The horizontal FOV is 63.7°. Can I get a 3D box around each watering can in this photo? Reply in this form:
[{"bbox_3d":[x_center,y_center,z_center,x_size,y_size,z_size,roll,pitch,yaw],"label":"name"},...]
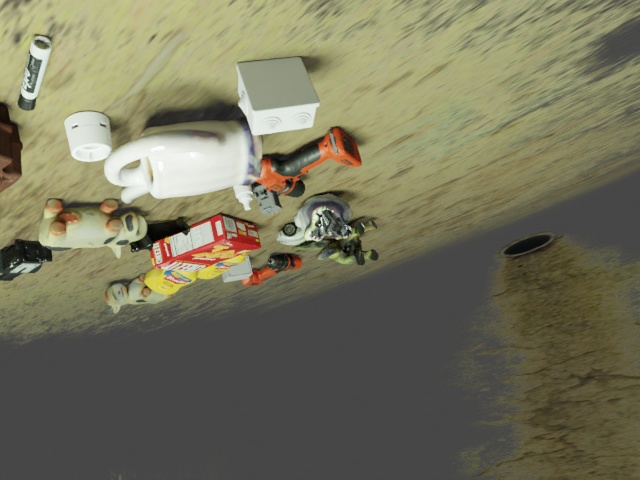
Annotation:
[{"bbox_3d":[-0.212,-0.114,0.796,0.225,0.104,0.345,-11,179,-21],"label":"watering can"}]

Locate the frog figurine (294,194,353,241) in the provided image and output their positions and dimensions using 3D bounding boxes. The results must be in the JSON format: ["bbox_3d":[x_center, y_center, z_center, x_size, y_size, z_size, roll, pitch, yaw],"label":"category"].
[{"bbox_3d":[0.004,-0.064,1.273,0.137,0.121,0.162,-24,-159,-2],"label":"frog figurine"}]

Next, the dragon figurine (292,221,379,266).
[{"bbox_3d":[0.028,0.024,1.528,0.241,0.122,0.412,-10,180,36],"label":"dragon figurine"}]
